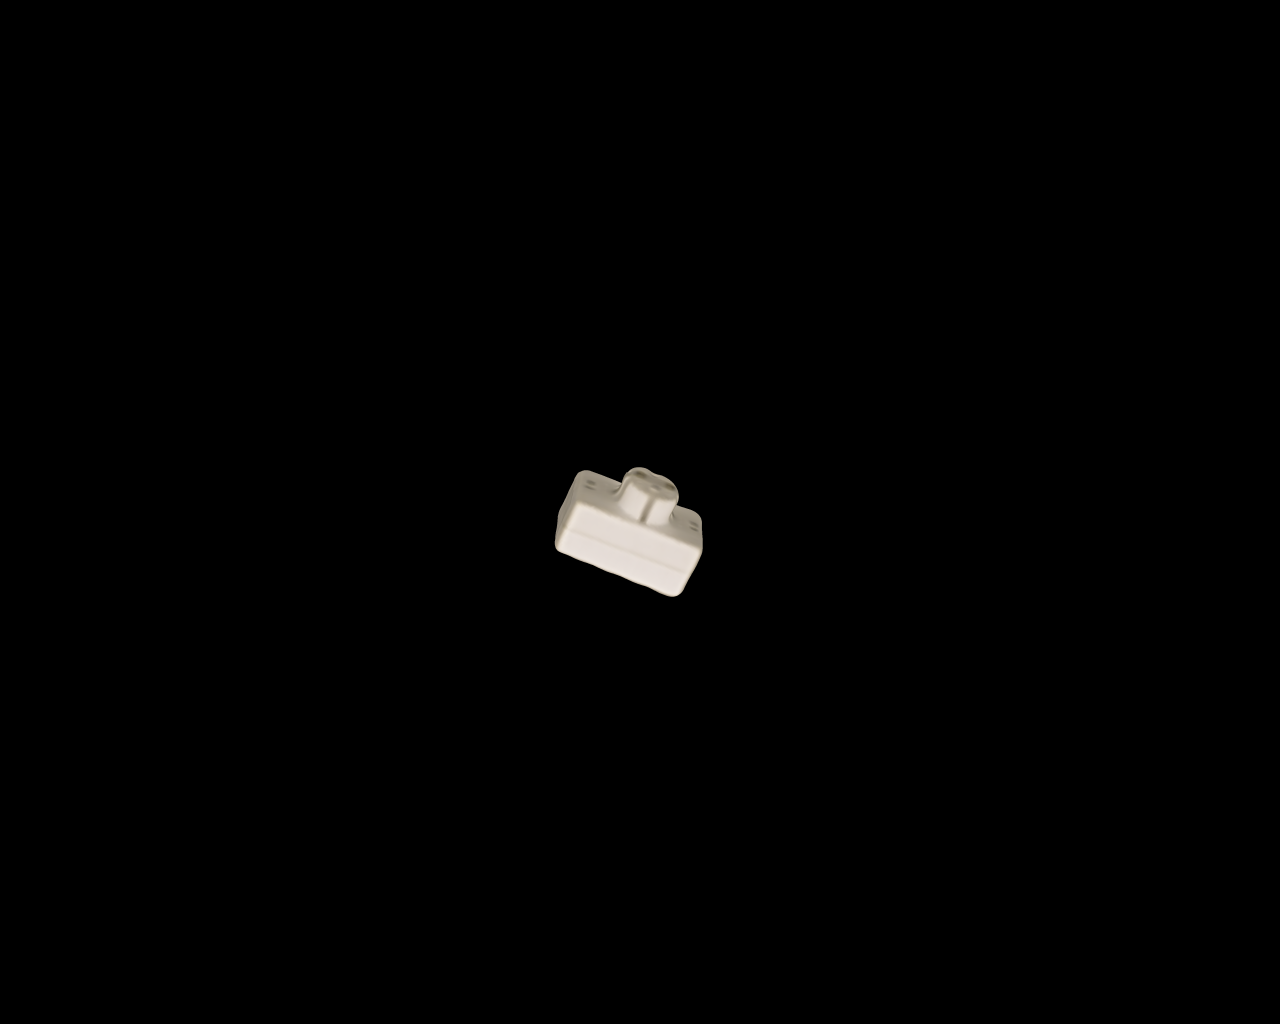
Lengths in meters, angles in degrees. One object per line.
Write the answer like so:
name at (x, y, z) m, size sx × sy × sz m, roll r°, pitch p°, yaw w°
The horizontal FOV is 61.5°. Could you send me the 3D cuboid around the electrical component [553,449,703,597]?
electrical component at (0.001, -0.003, 0.650) m, size 0.083 × 0.075 × 0.047 m, roll 22°, pitch 25°, yaw -10°
